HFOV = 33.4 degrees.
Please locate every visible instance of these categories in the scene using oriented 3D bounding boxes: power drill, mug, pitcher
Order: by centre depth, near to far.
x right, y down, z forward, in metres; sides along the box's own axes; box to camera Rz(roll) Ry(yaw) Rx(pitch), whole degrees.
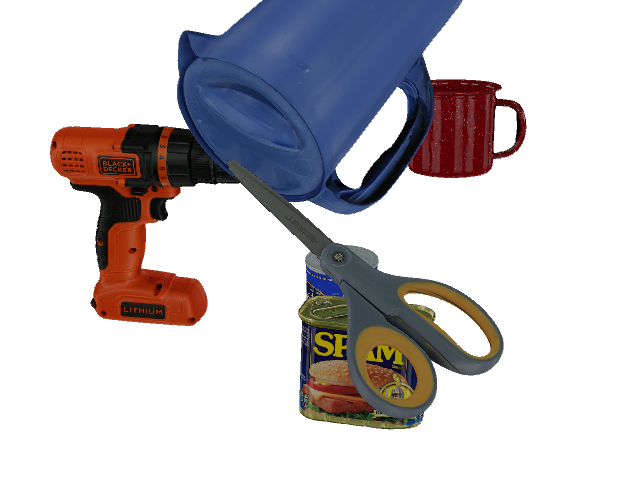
[{"bbox_3d":[0.019,-0.146,0.824,0.145,0.149,0.242,21,56,31],"label":"pitcher"},{"bbox_3d":[-0.144,-0.015,0.966,0.184,0.188,0.057,5,28,9],"label":"power drill"},{"bbox_3d":[0.135,-0.106,1.007,0.117,0.081,0.093,2,16,12],"label":"mug"}]

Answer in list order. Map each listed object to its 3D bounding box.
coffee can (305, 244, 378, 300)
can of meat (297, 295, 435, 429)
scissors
[{"bbox_3d":[0.030,0.089,1.515,0.103,0.140,0.103,0,21,0],"label":"coffee can"},{"bbox_3d":[0.033,0.094,0.816,0.102,0.084,0.057,6,17,11],"label":"can of meat"},{"bbox_3d":[0.006,0.029,0.610,0.202,0.096,0.016,28,-32,14],"label":"scissors"}]
